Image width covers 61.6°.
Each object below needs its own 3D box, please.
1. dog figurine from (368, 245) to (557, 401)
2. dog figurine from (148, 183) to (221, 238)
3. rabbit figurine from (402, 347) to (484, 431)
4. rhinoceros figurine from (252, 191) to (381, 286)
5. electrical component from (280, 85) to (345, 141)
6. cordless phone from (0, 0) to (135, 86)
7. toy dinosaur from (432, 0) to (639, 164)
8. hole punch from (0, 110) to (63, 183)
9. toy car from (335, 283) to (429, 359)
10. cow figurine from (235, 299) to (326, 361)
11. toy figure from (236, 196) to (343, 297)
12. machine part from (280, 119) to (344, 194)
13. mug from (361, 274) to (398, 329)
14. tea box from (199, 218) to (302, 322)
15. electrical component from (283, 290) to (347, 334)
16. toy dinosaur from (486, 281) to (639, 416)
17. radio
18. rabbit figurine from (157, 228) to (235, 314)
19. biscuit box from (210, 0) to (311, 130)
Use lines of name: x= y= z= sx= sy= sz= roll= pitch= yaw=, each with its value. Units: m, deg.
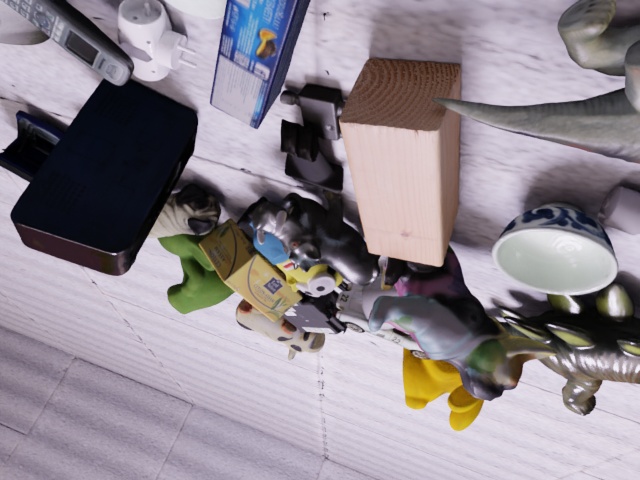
dog figurine: x=0.175 y=0.086 z=0.662 sx=0.219 sy=0.191 sz=0.108 roll=17 pitch=166 yaw=5
dog figurine: x=-0.253 y=-0.044 z=0.860 sx=0.191 sy=0.121 sz=0.172 roll=7 pitch=-171 yaw=-8
rabbit figurine: x=0.228 y=0.225 z=0.904 sx=0.173 sy=0.162 sz=0.121 roll=-5 pitch=131 yaw=14
rhinoceros figurine: x=-0.001 y=-0.002 z=0.712 sx=0.190 sy=0.112 sz=0.073 roll=29 pitch=154 yaw=-25
electrical component: x=0.003 y=-0.135 z=0.579 sx=0.094 sy=0.021 sz=0.063 roll=15 pitch=150 yaw=15
cordless phone: x=-0.285 y=-0.221 z=0.567 sx=0.184 sy=0.089 sz=0.147 roll=40 pitch=147 yaw=-20
toy dinosaur: x=0.292 y=-0.093 z=0.349 sx=0.405 sy=0.131 sz=0.192 roll=-2 pitch=142 yaw=48
hole punch: x=-0.436 y=-0.137 z=0.853 sx=0.142 sy=0.092 sz=0.116 roll=28 pitch=180 yaw=-13
toy car: x=0.123 y=0.131 z=0.876 sx=0.202 sy=0.073 sz=0.056 roll=22 pitch=154 yaw=3
cow figurine: x=-0.080 y=0.176 z=1.091 sx=0.195 sy=0.085 sz=0.127 roll=25 pitch=146 yaw=-6
toy figure: x=-0.033 y=0.008 z=0.786 sx=0.180 sy=0.089 sz=0.082 roll=46 pitch=160 yaw=-19
machine part: x=-0.012 y=-0.091 z=0.627 sx=0.084 sy=0.039 sz=0.138 roll=24 pitch=172 yaw=16
mug: x=0.132 y=0.095 z=0.797 sx=0.107 sy=0.081 sz=0.109 roll=-20 pitch=107 yaw=43
tea box: x=-0.107 y=0.051 z=0.858 sx=0.098 sy=0.068 sz=0.169 roll=49 pitch=177 yaw=38
electrical component: x=-0.022 y=0.115 z=0.975 sx=0.115 sy=0.058 sz=0.134 roll=-5 pitch=139 yaw=39
toy dinosaur: x=0.345 y=0.137 z=0.703 sx=0.472 sy=0.105 sz=0.198 roll=-6 pitch=132 yaw=46
radio: x=-0.246 y=-0.080 z=0.645 sx=0.131 sy=0.229 sz=0.073 roll=23 pitch=153 yaw=-6
rabbit figurine: x=-0.218 y=0.033 z=0.931 sx=0.159 sy=0.121 sz=0.170 roll=-8 pitch=123 yaw=38
biscuit box: x=-0.052 y=-0.190 z=0.487 sx=0.059 sy=0.063 sz=0.202 roll=28 pitch=150 yaw=-4
